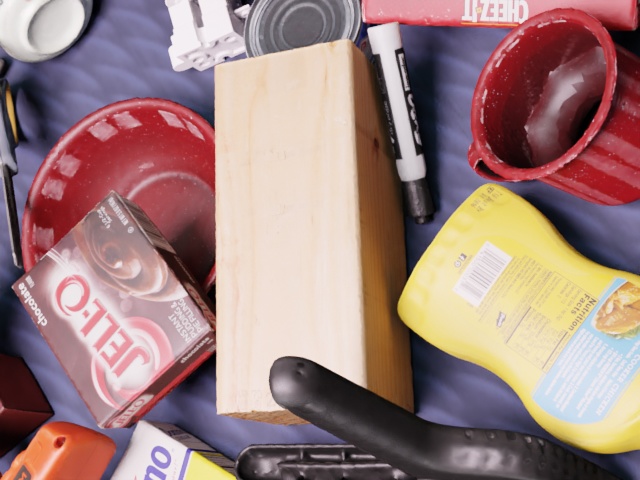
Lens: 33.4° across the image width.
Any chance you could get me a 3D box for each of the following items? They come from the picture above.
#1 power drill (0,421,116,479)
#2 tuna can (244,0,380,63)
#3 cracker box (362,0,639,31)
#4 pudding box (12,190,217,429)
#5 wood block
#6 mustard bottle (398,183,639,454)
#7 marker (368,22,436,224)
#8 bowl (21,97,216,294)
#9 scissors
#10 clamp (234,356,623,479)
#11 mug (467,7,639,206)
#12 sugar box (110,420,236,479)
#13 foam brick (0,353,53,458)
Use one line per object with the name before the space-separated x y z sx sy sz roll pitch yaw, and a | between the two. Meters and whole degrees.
power drill | -0.214 0.101 0.656 0.188 0.057 0.184 32 95 29
tuna can | -0.006 -0.134 0.696 0.086 0.033 0.086 -6 75 22
cracker box | 0.110 -0.231 0.604 0.164 0.072 0.214 8 109 26
pudding box | -0.118 0.042 0.635 0.090 0.039 0.113 -42 66 9
wood block | -0.003 0.001 0.629 0.090 0.090 0.206 -8 74 21
mustard bottle | 0.140 0.056 0.569 0.192 0.058 0.096 37 92 27
marker | 0.050 -0.068 0.636 0.020 0.020 0.121 -8 102 22
bowl | -0.114 -0.009 0.699 0.162 0.055 0.162 -6 75 22
scissors | -0.215 -0.072 0.711 0.016 0.096 0.202 -14 33 -9
clamp | 0.058 0.112 0.544 0.210 0.165 0.036 10 63 2
mug | 0.134 -0.061 0.581 0.117 0.081 0.093 -33 52 39
sugar box | -0.053 0.186 0.629 0.176 0.048 0.093 24 87 26
foam brick | -0.233 0.118 0.721 0.078 0.053 0.051 -39 65 10
